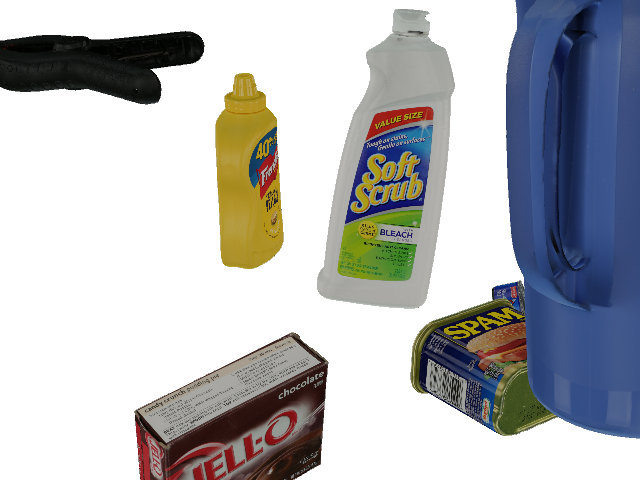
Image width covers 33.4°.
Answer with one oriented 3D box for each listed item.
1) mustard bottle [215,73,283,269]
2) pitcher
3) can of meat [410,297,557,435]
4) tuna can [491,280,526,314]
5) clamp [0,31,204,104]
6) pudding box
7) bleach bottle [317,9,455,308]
[{"bbox_3d":[-0.073,-0.075,1.081,0.058,0.192,0.096,7,26,19],"label":"mustard bottle"},{"bbox_3d":[0.156,-0.024,0.539,0.149,0.243,0.145,-3,21,-1],"label":"pitcher"},{"bbox_3d":[0.129,0.088,0.749,0.101,0.057,0.084,-14,27,-35],"label":"can of meat"},{"bbox_3d":[0.220,0.090,1.213,0.034,0.086,0.086,-13,-3,14],"label":"tuna can"},{"bbox_3d":[-0.173,-0.135,0.800,0.172,0.039,0.120,9,22,17],"label":"clamp"},{"bbox_3d":[-0.050,0.115,0.617,0.113,0.090,0.039,-26,48,-32],"label":"pudding box"},{"bbox_3d":[0.058,-0.071,0.917,0.102,0.251,0.068,7,17,7],"label":"bleach bottle"}]
